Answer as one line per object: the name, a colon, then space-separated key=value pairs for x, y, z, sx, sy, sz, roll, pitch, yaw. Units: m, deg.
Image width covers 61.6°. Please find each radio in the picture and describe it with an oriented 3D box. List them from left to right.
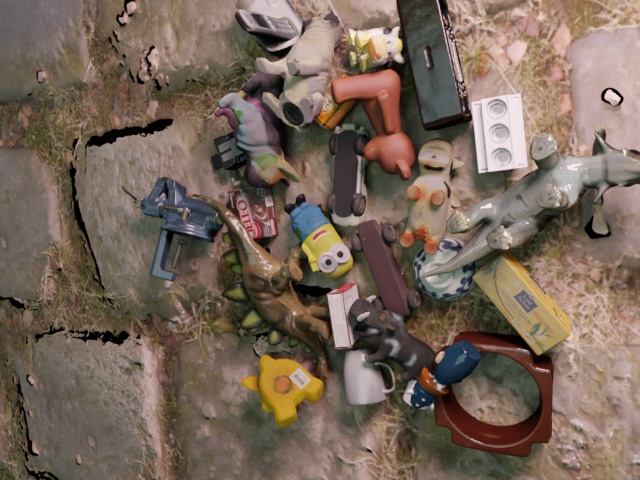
radio: x=0.199 y=-0.304 z=0.922 sx=0.073 sy=0.131 sz=0.229 roll=-11 pitch=92 yaw=25

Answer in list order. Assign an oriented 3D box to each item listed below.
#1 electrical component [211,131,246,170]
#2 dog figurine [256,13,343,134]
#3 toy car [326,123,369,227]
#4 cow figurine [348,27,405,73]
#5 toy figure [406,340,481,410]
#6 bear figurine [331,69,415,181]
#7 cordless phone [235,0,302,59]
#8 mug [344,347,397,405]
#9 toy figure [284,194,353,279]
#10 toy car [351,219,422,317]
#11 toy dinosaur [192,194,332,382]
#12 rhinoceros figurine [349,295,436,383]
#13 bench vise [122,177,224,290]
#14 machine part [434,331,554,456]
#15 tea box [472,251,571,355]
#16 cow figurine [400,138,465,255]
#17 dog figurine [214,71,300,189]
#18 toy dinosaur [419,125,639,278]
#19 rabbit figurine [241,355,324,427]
electrical component: x=-0.195 y=-0.189 z=1.160 sx=0.119 sy=0.048 sz=0.074 roll=-17 pitch=89 yaw=23
dog figurine: x=-0.010 y=-0.317 z=1.020 sx=0.121 sy=0.190 sz=0.172 roll=24 pitch=142 yaw=26
toy car: x=0.057 y=-0.127 z=1.052 sx=0.074 sy=0.056 sz=0.201 roll=6 pitch=98 yaw=29
cow figurine: x=0.109 y=-0.335 z=0.937 sx=0.098 sy=0.167 sz=0.068 roll=-11 pitch=115 yaw=-7
toy figure: x=0.213 y=0.238 z=0.937 sx=0.064 sy=0.058 sz=0.154 roll=49 pitch=118 yaw=19
bear figurine: x=0.099 y=-0.200 z=0.965 sx=0.132 sy=0.120 sz=0.195 roll=-7 pitch=111 yaw=9
cordless phone: x=-0.121 y=-0.425 z=1.020 sx=0.089 sy=0.184 sz=0.146 roll=-37 pitch=82 yaw=28
mug: x=0.095 y=0.268 z=1.075 sx=0.110 sy=0.080 sz=0.107 roll=-16 pitch=81 yaw=30
toy figure: x=0.001 y=-0.006 z=1.080 sx=0.082 sy=0.089 sz=0.180 roll=-42 pitch=72 yaw=19
toy car: x=0.129 y=0.056 z=1.045 sx=0.089 sy=0.053 sz=0.202 roll=-20 pitch=93 yaw=35
toy dinosaur: x=-0.107 y=0.090 z=1.114 sx=0.199 sy=0.105 sz=0.471 roll=-25 pitch=93 yaw=26
rhinoceros figurine: x=0.132 y=0.186 z=1.022 sx=0.190 sy=0.073 sz=0.112 roll=39 pitch=129 yaw=0
bench vise: x=-0.330 y=-0.013 z=1.193 sx=0.224 sy=0.129 sz=0.240 roll=13 pitch=84 yaw=2
machine part: x=0.314 y=0.273 z=0.974 sx=0.202 sy=0.087 sz=0.200 roll=2 pitch=97 yaw=25
tea box: x=0.349 y=0.102 z=0.929 sx=0.068 sy=0.098 sz=0.169 roll=-44 pitch=80 yaw=24
cow figurine: x=0.204 y=-0.086 z=0.967 sx=0.086 sy=0.127 sz=0.194 roll=12 pitch=116 yaw=21
dog figurine: x=-0.102 y=-0.211 z=1.083 sx=0.191 sy=0.108 sz=0.219 roll=-42 pitch=105 yaw=-18
toy dinosaur: x=0.348 y=-0.055 z=0.885 sx=0.405 sy=0.192 sz=0.131 roll=-39 pitch=61 yaw=41
rabbit figurine: x=-0.088 y=0.324 z=1.130 sx=0.162 sy=0.122 sz=0.173 roll=31 pitch=151 yaw=19
